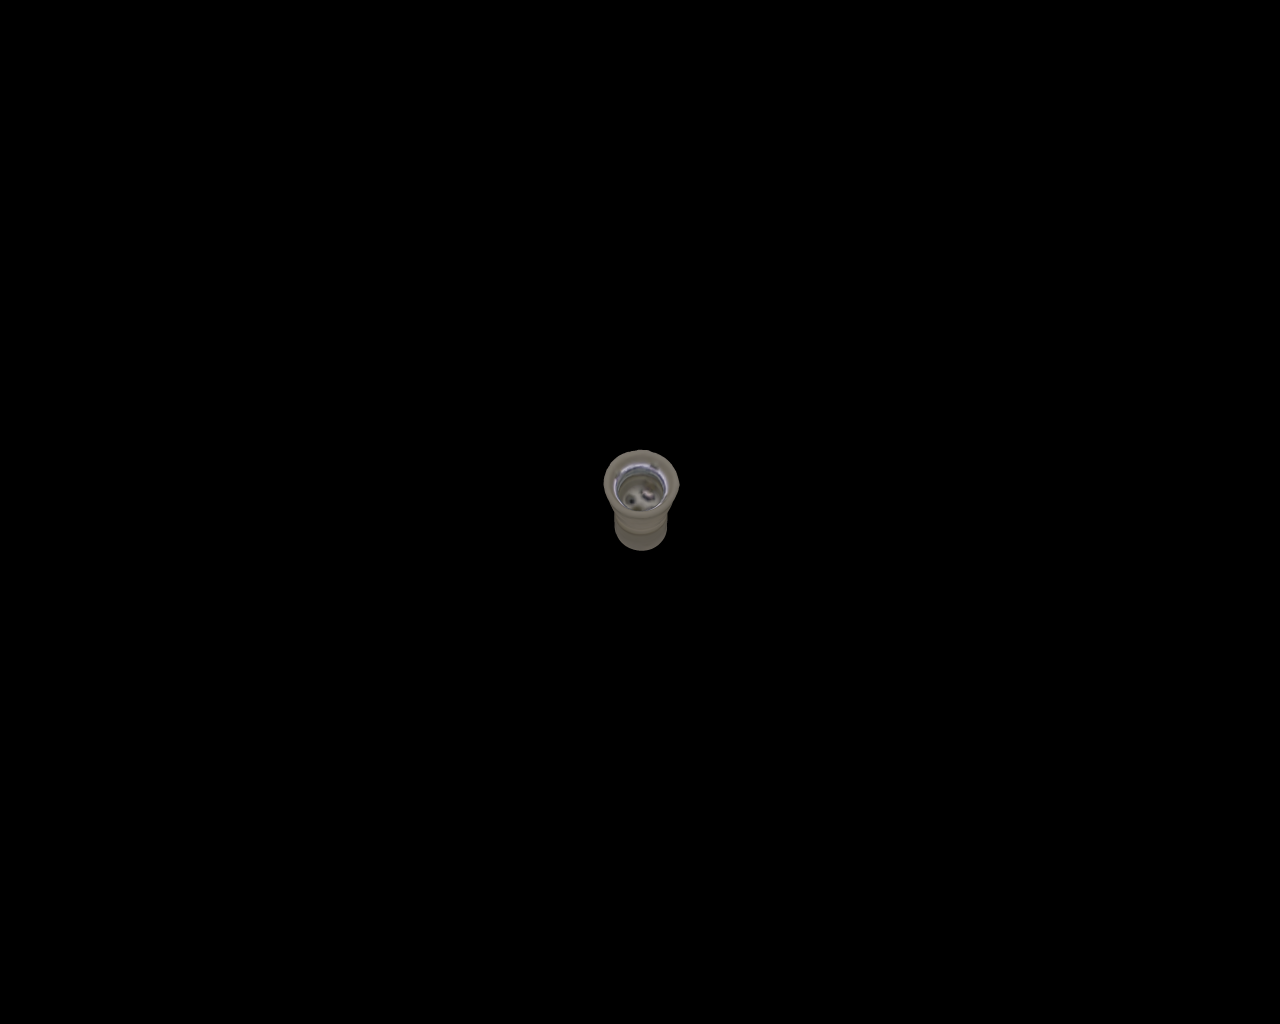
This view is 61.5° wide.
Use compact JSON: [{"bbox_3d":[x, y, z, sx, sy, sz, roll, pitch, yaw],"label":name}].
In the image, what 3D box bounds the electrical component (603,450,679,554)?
[{"bbox_3d":[0.001,-0.003,0.650,0.044,0.044,0.065,0,-28,0],"label":"electrical component"}]
